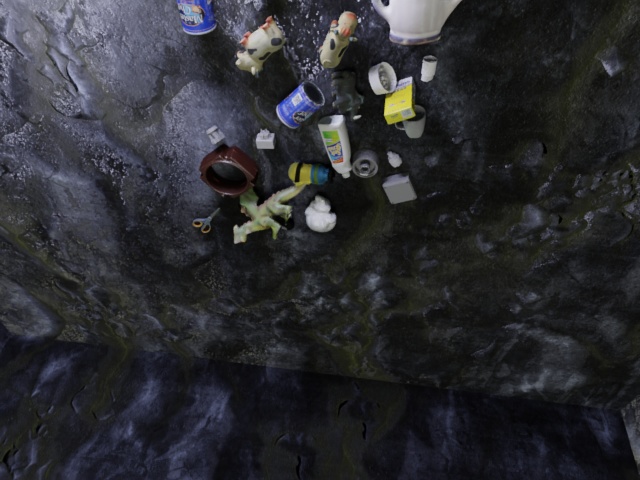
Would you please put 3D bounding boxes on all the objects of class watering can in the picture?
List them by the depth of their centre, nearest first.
[{"bbox_3d":[0.322,-0.671,1.478,0.347,0.106,0.219,2,139,8],"label":"watering can"}]

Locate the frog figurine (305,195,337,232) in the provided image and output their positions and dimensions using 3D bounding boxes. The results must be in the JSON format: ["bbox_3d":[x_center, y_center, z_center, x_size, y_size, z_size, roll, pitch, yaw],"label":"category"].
[{"bbox_3d":[0.007,-0.109,2.161,0.138,0.125,0.156,27,151,8],"label":"frog figurine"}]

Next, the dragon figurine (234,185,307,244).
[{"bbox_3d":[-0.228,-0.147,2.129,0.243,0.122,0.408,31,98,6],"label":"dragon figurine"}]
